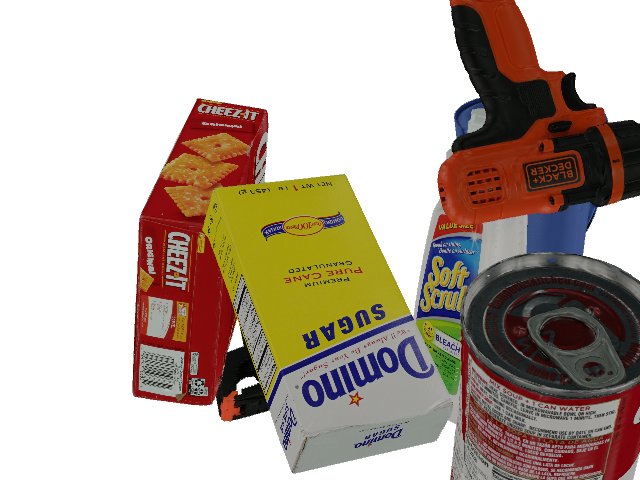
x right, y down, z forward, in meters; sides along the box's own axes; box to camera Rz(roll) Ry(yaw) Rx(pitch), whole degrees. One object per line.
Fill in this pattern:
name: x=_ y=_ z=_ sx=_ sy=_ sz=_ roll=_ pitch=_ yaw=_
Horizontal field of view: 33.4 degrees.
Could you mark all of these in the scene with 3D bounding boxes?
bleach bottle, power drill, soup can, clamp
bleach bottle: x=0.119 y=0.018 z=0.853 sx=0.068 sy=0.251 sz=0.103 roll=-11 pitch=25 yaw=-30
power drill: x=0.153 y=-0.112 z=0.677 sx=0.184 sy=0.187 sz=0.057 roll=-11 pitch=-1 yaw=-4
soup can: x=0.081 y=0.065 z=0.382 sx=0.068 sy=0.102 sz=0.068 roll=-1 pitch=39 yaw=1
clamp: x=-0.043 y=0.133 z=1.139 sx=0.165 sy=0.036 sz=0.209 roll=13 pitch=26 yaw=12

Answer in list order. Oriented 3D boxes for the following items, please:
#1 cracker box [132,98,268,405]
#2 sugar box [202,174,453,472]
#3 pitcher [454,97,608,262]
cracker box: x=-0.092 y=0.003 z=0.862 sx=0.072 sy=0.164 sz=0.213 roll=9 pitch=30 yaw=2
sugar box: x=0.001 y=0.042 z=0.626 sx=0.093 sy=0.176 sz=0.048 roll=-9 pitch=-38 yaw=-23
pitcher: x=0.203 y=-0.015 z=1.032 sx=0.149 sy=0.243 sz=0.145 roll=1 pitch=27 yaw=8
